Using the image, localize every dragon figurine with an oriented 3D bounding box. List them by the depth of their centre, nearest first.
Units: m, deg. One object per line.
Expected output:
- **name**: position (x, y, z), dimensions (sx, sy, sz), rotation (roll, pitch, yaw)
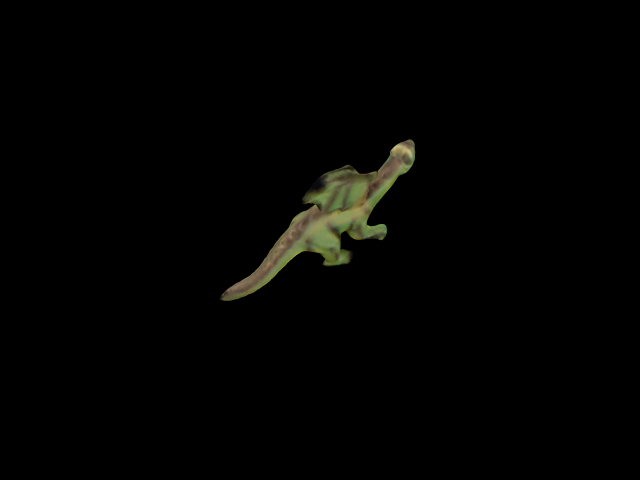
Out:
- **dragon figurine**: position (0.003, -0.043, 0.850), dimensions (0.414, 0.124, 0.237), rotation (-33, -24, -17)
